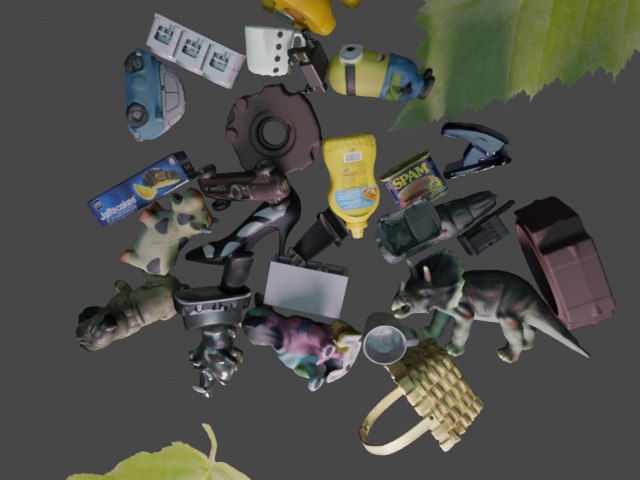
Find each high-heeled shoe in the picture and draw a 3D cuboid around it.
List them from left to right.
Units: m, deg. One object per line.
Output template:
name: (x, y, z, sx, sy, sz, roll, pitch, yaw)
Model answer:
high-heeled shoe: (-0.154, -0.028, 1.036, 0.249, 0.086, 0.145, -4, 76, 19)

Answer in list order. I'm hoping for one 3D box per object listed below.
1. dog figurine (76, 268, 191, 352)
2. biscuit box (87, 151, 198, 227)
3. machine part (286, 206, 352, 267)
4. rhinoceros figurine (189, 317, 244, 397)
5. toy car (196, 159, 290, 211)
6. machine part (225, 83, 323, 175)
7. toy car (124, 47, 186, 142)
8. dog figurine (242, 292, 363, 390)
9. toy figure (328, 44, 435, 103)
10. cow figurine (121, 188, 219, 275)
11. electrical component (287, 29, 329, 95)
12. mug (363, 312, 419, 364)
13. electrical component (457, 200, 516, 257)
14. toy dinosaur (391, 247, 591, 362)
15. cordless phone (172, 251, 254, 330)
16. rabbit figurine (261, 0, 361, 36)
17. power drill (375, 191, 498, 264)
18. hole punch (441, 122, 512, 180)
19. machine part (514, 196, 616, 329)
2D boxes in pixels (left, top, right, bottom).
dog figurine: (-0.350, 0.136, 1.023, 0.172, 0.191, 0.121, -27, 103, 9)
biscuit box: (-0.337, -0.096, 1.022, 0.203, 0.063, 0.059, -27, 102, 10)
machine part: (-0.002, -0.003, 1.014, 0.139, 0.039, 0.084, -39, 109, -23)
rhinoceros figurine: (-0.216, 0.234, 1.103, 0.112, 0.073, 0.190, 8, 106, 0)
toy car: (-0.145, -0.095, 0.978, 0.202, 0.053, 0.089, 1, 130, 29)
machine part: (-0.083, -0.195, 0.983, 0.179, 0.056, 0.179, 1, 106, 2)
toy car: (-0.293, -0.256, 0.961, 0.103, 0.109, 0.161, 0, 97, -15)
dog figurine: (-0.048, 0.185, 1.070, 0.219, 0.191, 0.108, 30, 112, 30)
toy figure: (0.103, -0.283, 0.935, 0.180, 0.082, 0.089, 15, 104, -4)
cow figurine: (-0.281, -0.015, 1.030, 0.127, 0.085, 0.195, 31, 109, -8)
electrical component: (-0.020, -0.301, 0.932, 0.045, 0.102, 0.078, -4, 64, 25)
mug: (0.134, 0.180, 1.049, 0.110, 0.107, 0.080, -5, 106, 1)
electrical component: (0.318, -0.021, 0.995, 0.119, 0.075, 0.048, -35, 88, 1)
toy dinosaur: (0.324, 0.120, 1.022, 0.405, 0.131, 0.192, 4, 107, -4)
cordless phone: (-0.194, 0.084, 0.995, 0.146, 0.089, 0.184, -4, 146, -22)
rabbit figurine: (0.001, -0.439, 0.882, 0.162, 0.122, 0.173, 21, 88, -5)
power drill: (0.193, -0.031, 0.941, 0.232, 0.207, 0.086, -28, 85, 22)
hole punch: (0.267, -0.167, 0.935, 0.116, 0.142, 0.092, -10, 101, 18)
machine part: (0.420, 0.037, 0.941, 0.087, 0.201, 0.200, -23, 105, 11)
